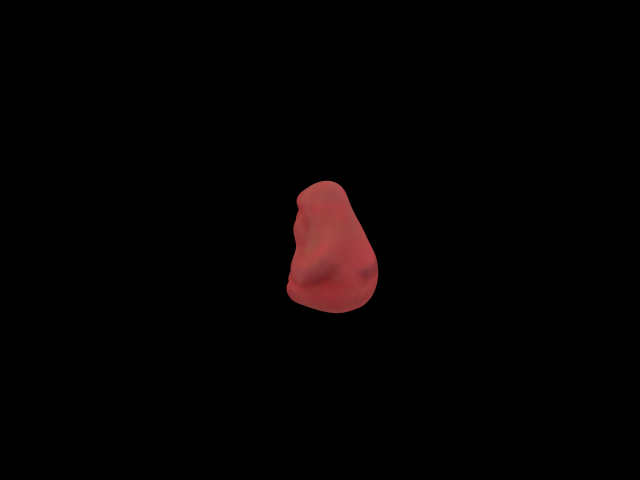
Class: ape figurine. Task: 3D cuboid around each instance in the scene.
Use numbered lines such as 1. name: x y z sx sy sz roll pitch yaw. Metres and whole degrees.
1. ape figurine: 0.004 0.001 0.400 0.076 0.092 0.078 16 32 27
